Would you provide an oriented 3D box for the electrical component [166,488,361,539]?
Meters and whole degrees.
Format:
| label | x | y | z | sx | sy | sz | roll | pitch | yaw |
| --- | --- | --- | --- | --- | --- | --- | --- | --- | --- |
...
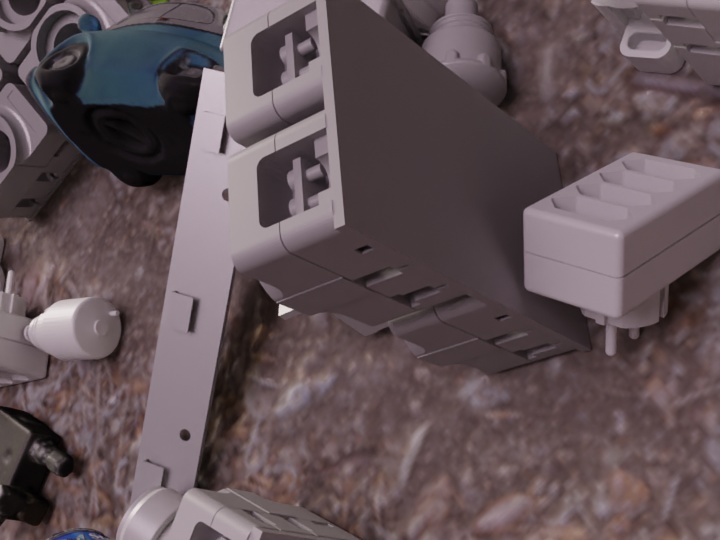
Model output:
| label | x | y | z | sx | sy | sz | roll | pitch | yaw |
| --- | --- | --- | --- | --- | --- | --- | --- | --- | --- |
| electrical component | -0.065 | 0.188 | 0.516 | 0.062 | 0.089 | 0.150 | 18 | 85 | 41 |

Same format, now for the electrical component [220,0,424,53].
| label | x | y | z | sx | sy | sz | roll | pitch | yaw |
| --- | --- | --- | --- | --- | --- | --- | --- | --- | --- |
| electrical component | -0.019 | -0.120 | 0.580 | 0.100 | 0.100 | 0.048 | 13 | 86 | 15 |

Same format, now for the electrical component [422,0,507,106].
| label | x | y | z | sx | sy | sz | roll | pitch | yaw |
| --- | --- | --- | --- | --- | --- | --- | --- | --- | --- |
| electrical component | 0.053 | -0.115 | 0.566 | 0.048 | 0.048 | 0.062 | -16 | 58 | 34 |

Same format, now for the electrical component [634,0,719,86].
| label | x | y | z | sx | sy | sz | roll | pitch | yaw |
| --- | --- | --- | --- | --- | --- | --- | --- | --- | --- |
| electrical component | 0.163 | -0.112 | 0.446 | 0.056 | 0.089 | 0.050 | 19 | 86 | 41 |

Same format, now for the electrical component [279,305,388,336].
| label | x | y | z | sx | sy | sz | roll | pitch | yaw |
| --- | --- | --- | --- | --- | --- | --- | --- | --- | --- |
| electrical component | 0.000 | 0.000 | 0.551 | 0.081 | 0.064 | 0.042 | -23 | 49 | 31 |

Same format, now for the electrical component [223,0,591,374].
| label | x | y | z | sx | sy | sz | roll | pitch | yaw |
| --- | --- | --- | --- | --- | --- | --- | --- | --- | --- |
| electrical component | 0.023 | -0.028 | 0.462 | 0.060 | 0.186 | 0.105 | -21 | 62 | 32 |

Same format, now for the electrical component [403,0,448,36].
| label | x | y | z | sx | sy | sz | roll | pitch | yaw |
| --- | --- | --- | --- | --- | --- | --- | --- | --- | --- |
| electrical component | -0.006 | -0.177 | 0.613 | 0.113 | 0.078 | 0.057 | 13 | 79 | 41 |

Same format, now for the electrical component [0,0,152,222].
| label | x | y | z | sx | sy | sz | roll | pitch | yaw |
| --- | --- | --- | --- | --- | --- | --- | --- | --- | --- |
| electrical component | -0.232 | -0.136 | 0.758 | 0.105 | 0.060 | 0.186 | 48 | 110 | 15 |

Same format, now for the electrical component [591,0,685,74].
| label | x | y | z | sx | sy | sz | roll | pitch | yaw |
| --- | --- | --- | --- | --- | --- | --- | --- | --- | --- |
| electrical component | 0.138 | -0.139 | 0.498 | 0.058 | 0.057 | 0.078 | 15 | 84 | 41 |

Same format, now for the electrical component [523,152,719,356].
| label | x | y | z | sx | sy | sz | roll | pitch | yaw |
| --- | --- | --- | --- | --- | --- | --- | --- | --- | --- |
| electrical component | 0.114 | 0.000 | 0.461 | 0.047 | 0.083 | 0.075 | 19 | 124 | 41 |

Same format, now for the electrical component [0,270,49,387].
| label | x | y | z | sx | sy | sz | roll | pitch | yaw |
| --- | --- | --- | --- | --- | --- | --- | --- | --- | --- |
| electrical component | -0.254 | 0.038 | 0.751 | 0.066 | 0.047 | 0.076 | -13 | 66 | 35 |

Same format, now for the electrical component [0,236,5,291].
| label | x | y | z | sx | sy | sz | roll | pitch | yaw |
| --- | --- | --- | --- | --- | --- | --- | --- | --- | --- |
| electrical component | -0.303 | 0.013 | 0.798 | 0.056 | 0.050 | 0.089 | -8 | 69 | 36 |

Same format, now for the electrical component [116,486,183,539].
| label | x | y | z | sx | sy | sz | roll | pitch | yaw |
| --- | --- | --- | --- | --- | --- | --- | --- | --- | --- |
| electrical component | -0.097 | 0.147 | 0.577 | 0.055 | 0.045 | 0.045 | 27 | 92 | 24 |

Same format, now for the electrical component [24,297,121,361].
| label | x | y | z | sx | sy | sz | roll | pitch | yaw |
| --- | --- | --- | --- | --- | --- | --- | --- | --- | --- |
| electrical component | -0.192 | 0.039 | 0.706 | 0.078 | 0.040 | 0.040 | -6 | 70 | 37 |
